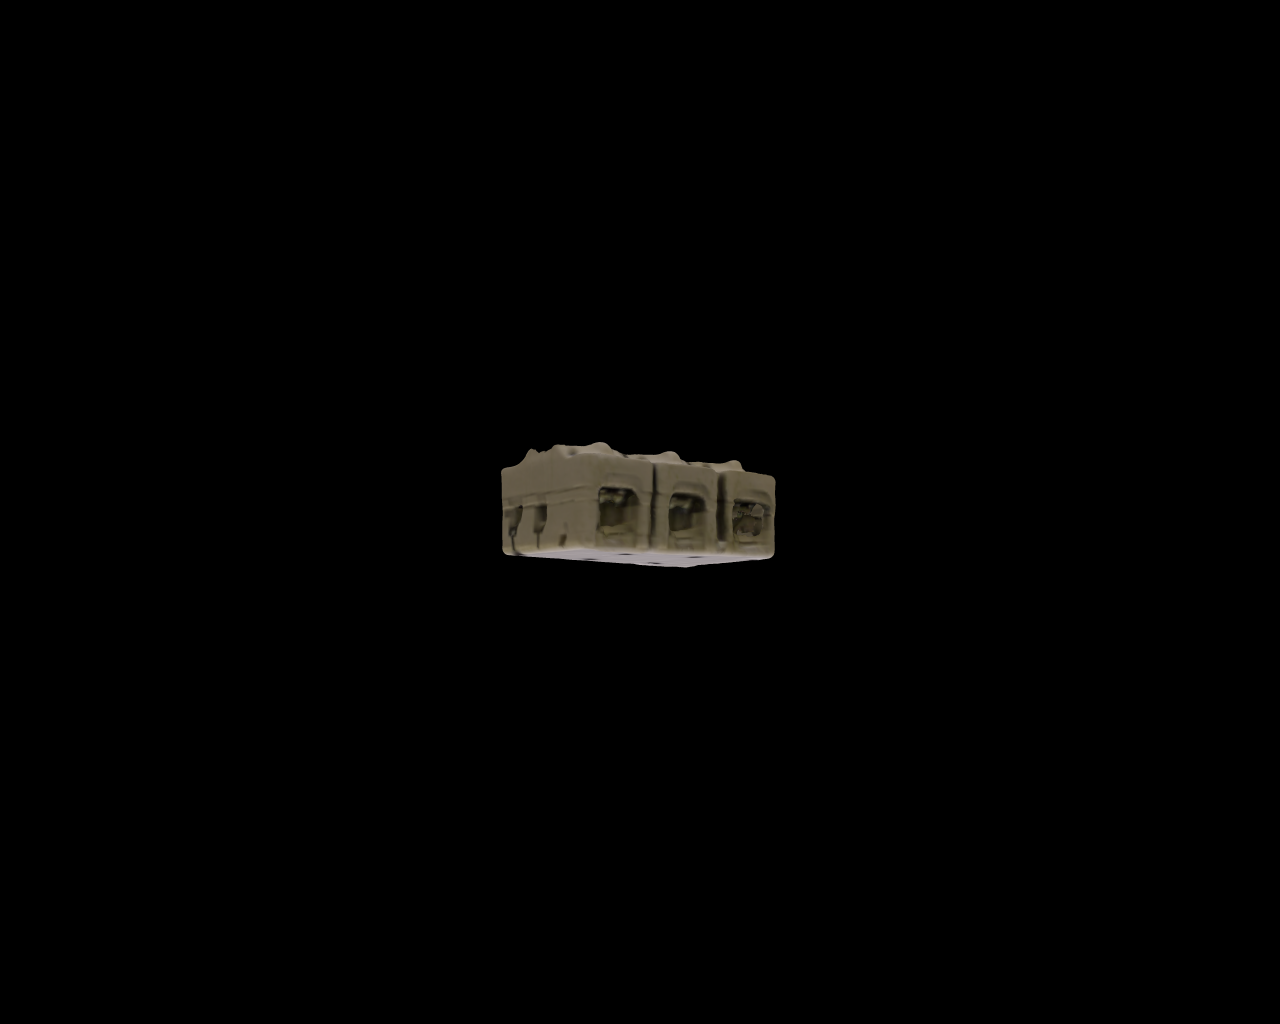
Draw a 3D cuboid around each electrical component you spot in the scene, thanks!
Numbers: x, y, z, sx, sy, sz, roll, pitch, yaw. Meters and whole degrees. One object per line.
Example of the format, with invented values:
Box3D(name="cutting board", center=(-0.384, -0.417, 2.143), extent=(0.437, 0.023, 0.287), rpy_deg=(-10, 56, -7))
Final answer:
Box3D(name="electrical component", center=(0.001, -0.003, 0.650), extent=(0.150, 0.061, 0.089), rpy_deg=(5, -8, -40))
